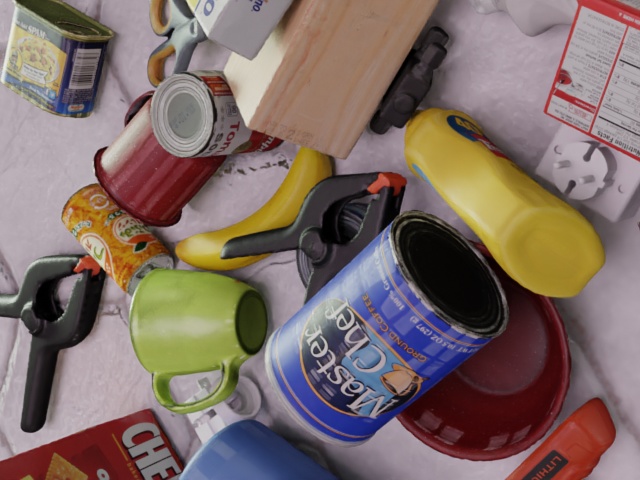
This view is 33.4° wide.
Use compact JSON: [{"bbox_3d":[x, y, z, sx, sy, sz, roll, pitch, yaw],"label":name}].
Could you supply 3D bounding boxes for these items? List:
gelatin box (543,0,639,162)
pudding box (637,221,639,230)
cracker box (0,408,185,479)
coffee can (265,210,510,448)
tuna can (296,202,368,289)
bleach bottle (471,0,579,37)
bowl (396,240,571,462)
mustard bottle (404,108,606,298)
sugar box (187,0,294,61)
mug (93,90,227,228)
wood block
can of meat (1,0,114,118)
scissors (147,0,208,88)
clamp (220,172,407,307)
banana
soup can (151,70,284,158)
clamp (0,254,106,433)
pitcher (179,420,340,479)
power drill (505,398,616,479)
[{"bbox_3d":[0.187,-0.103,0.661,0.073,0.030,0.089,31,131,25],"label":"gelatin box"},{"bbox_3d":[0.252,0.015,0.612,0.114,0.039,0.090,-19,87,36],"label":"pudding box"},{"bbox_3d":[-0.195,0.252,0.929,0.072,0.213,0.164,-41,74,30],"label":"cracker box"},{"bbox_3d":[0.043,0.062,0.728,0.140,0.102,0.103,-45,72,32],"label":"coffee can"},{"bbox_3d":[0.023,0.014,0.847,0.086,0.033,0.086,6,101,34],"label":"tuna can"},{"bbox_3d":[0.211,-0.165,0.670,0.251,0.067,0.102,0,100,38],"label":"bleach bottle"},{"bbox_3d":[0.115,0.076,0.778,0.162,0.055,0.162,6,101,34],"label":"bowl"},{"bbox_3d":[0.109,-0.040,0.731,0.058,0.096,0.192,-52,39,13],"label":"mustard bottle"},{"bbox_3d":[-0.064,-0.211,0.778,0.093,0.048,0.176,-54,33,18],"label":"sugar box"},{"bbox_3d":[-0.137,-0.080,0.918,0.082,0.093,0.117,-44,51,26],"label":"mug"},{"bbox_3d":[0.020,-0.174,0.767,0.206,0.090,0.091,-59,31,26],"label":"wood block"},{"bbox_3d":[-0.248,-0.171,0.996,0.102,0.057,0.084,32,117,28],"label":"can of meat"},{"bbox_3d":[-0.103,-0.188,0.874,0.202,0.016,0.096,-30,67,56],"label":"scissors"},{"bbox_3d":[-0.005,0.001,0.819,0.120,0.039,0.172,44,113,16],"label":"clamp"},{"bbox_3d":[-0.050,-0.019,0.895,0.198,0.037,0.070,-41,56,31],"label":"banana"},{"bbox_3d":[-0.078,-0.102,0.858,0.069,0.102,0.068,6,101,34],"label":"soup can"},{"bbox_3d":[-0.275,0.089,1.068,0.210,0.036,0.164,-35,78,33],"label":"clamp"},{"bbox_3d":[-0.004,0.246,0.842,0.243,0.144,0.149,34,115,29],"label":"pitcher"},{"bbox_3d":[0.224,0.201,0.720,0.188,0.057,0.185,49,121,19],"label":"power drill"}]
